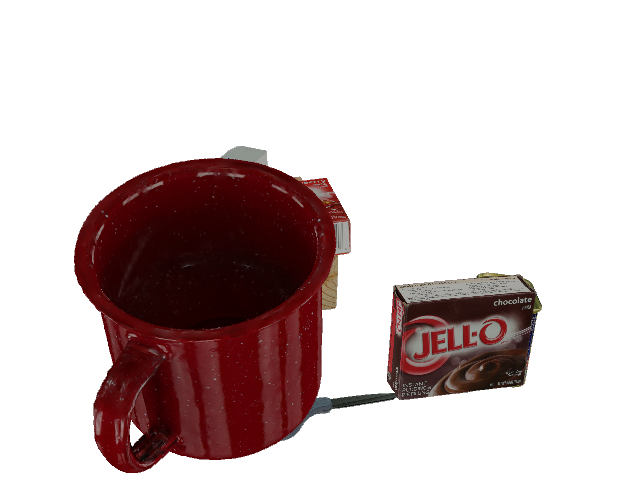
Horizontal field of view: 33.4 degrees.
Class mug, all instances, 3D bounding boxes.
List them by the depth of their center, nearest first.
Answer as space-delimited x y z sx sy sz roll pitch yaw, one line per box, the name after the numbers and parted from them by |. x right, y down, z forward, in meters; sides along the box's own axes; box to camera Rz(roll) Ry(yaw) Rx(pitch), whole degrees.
-0.045 0.037 0.398 0.093 0.081 0.117 16 47 17 | mug

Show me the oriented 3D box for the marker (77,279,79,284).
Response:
-0.151 0.039 0.904 0.121 0.020 0.020 9 3 22 | marker

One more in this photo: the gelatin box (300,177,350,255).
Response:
-0.030 -0.014 0.747 0.089 0.030 0.073 -6 27 -10 | gelatin box

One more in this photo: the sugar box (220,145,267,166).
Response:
-0.090 -0.004 1.141 0.048 0.176 0.093 12 36 24 | sugar box

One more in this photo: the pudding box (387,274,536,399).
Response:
0.113 0.077 0.865 0.113 0.090 0.039 -6 28 -15 | pudding box

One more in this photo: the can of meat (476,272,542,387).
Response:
0.182 0.089 1.070 0.057 0.084 0.102 7 17 1 | can of meat

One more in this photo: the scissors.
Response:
-0.002 0.195 1.195 0.201 0.016 0.096 3 23 -11 | scissors

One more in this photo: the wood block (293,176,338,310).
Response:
-0.045 0.003 1.359 0.090 0.090 0.206 -6 28 -12 | wood block
